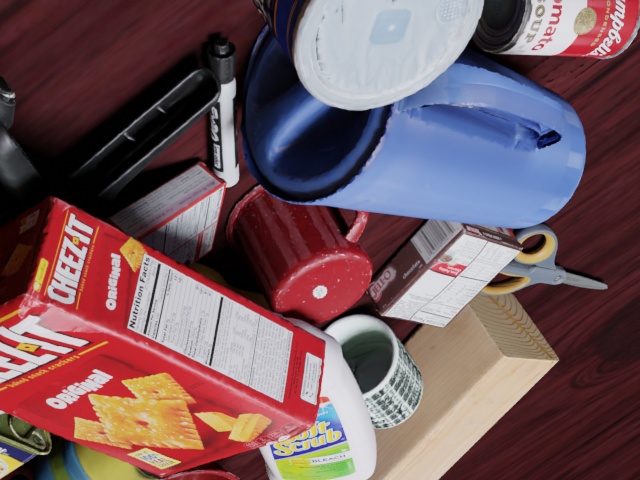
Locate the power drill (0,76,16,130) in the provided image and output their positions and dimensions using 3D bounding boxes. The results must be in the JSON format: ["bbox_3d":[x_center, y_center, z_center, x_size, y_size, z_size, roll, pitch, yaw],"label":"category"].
[{"bbox_3d":[-0.278,-0.049,0.558,0.185,0.057,0.187,-41,143,16],"label":"power drill"}]

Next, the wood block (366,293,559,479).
[{"bbox_3d":[0.120,0.149,1.047,0.090,0.091,0.206,9,129,-43],"label":"wood block"}]

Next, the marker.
[{"bbox_3d":[-0.063,-0.082,0.699,0.020,0.020,0.121,-17,143,-17],"label":"marker"}]

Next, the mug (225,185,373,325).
[{"bbox_3d":[-0.005,0.001,0.787,0.093,0.081,0.117,18,124,-46],"label":"mug"}]

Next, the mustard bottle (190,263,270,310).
[{"bbox_3d":[-0.104,0.063,0.815,0.096,0.058,0.191,-38,143,16],"label":"mustard bottle"}]

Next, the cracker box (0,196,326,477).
[{"bbox_3d":[-0.128,0.073,0.665,0.213,0.072,0.164,31,140,-34],"label":"cracker box"}]

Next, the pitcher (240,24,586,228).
[{"bbox_3d":[0.081,-0.074,0.709,0.242,0.149,0.145,9,127,-45],"label":"pitcher"}]

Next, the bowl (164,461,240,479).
[{"bbox_3d":[-0.154,0.243,1.001,0.162,0.055,0.162,-18,143,-15],"label":"bowl"}]

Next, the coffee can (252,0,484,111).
[{"bbox_3d":[0.007,-0.151,0.559,0.102,0.140,0.103,-19,143,-15],"label":"coffee can"}]

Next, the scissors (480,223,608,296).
[{"bbox_3d":[0.232,0.020,1.031,0.201,0.016,0.096,-2,136,-33],"label":"scissors"}]

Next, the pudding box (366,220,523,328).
[{"bbox_3d":[0.108,0.025,0.933,0.089,0.039,0.114,14,128,-45],"label":"pudding box"}]

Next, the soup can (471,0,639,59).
[{"bbox_3d":[0.156,-0.158,0.718,0.102,0.068,0.069,-4,137,-30],"label":"soup can"}]

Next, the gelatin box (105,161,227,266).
[{"bbox_3d":[-0.107,-0.004,0.726,0.089,0.030,0.073,-38,158,-37],"label":"gelatin box"}]

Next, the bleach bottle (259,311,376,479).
[{"bbox_3d":[-0.020,0.125,0.833,0.102,0.068,0.251,-7,148,9],"label":"bleach bottle"}]

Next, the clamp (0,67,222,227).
[{"bbox_3d":[-0.152,-0.028,0.669,0.164,0.036,0.210,-24,160,-38],"label":"clamp"}]

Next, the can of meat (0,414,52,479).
[{"bbox_3d":[-0.270,0.150,0.808,0.084,0.057,0.102,-34,144,10],"label":"can of meat"}]
